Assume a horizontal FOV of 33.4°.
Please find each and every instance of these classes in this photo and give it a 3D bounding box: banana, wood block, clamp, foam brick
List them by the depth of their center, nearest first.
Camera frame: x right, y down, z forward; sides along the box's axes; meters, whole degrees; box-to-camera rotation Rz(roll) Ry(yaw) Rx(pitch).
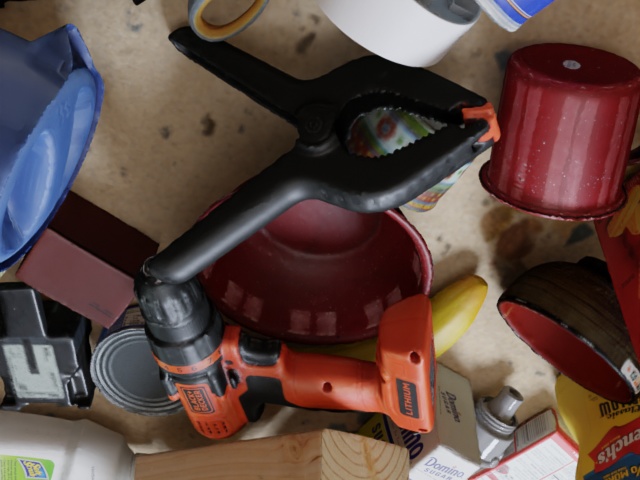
[{"bbox_3d":[-0.004,-0.049,0.615,0.210,0.164,0.036,3,164,18],"label":"clamp"},{"bbox_3d":[-0.162,0.014,0.743,0.078,0.051,0.053,33,121,-17],"label":"foam brick"},{"bbox_3d":[-0.042,0.198,0.777,0.207,0.091,0.090,-17,152,42],"label":"wood block"},{"bbox_3d":[0.033,0.079,0.782,0.198,0.037,0.069,-15,123,13],"label":"banana"}]

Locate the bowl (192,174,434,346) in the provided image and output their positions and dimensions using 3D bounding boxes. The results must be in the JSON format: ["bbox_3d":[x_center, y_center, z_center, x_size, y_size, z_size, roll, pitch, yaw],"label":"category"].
[{"bbox_3d":[-0.005,0.001,0.710,0.162,0.055,0.162,5,138,4],"label":"bowl"}]

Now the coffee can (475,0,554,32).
[{"bbox_3d":[0.129,-0.191,0.556,0.140,0.102,0.102,-34,116,23],"label":"coffee can"}]

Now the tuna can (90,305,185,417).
[{"bbox_3d":[-0.127,0.090,0.802,0.086,0.033,0.086,2,124,2],"label":"tuna can"}]

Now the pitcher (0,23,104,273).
[{"bbox_3d":[-0.264,-0.080,0.622,0.243,0.149,0.145,26,152,1],"label":"pitcher"}]

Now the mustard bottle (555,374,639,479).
[{"bbox_3d":[0.220,0.151,0.724,0.096,0.191,0.058,-22,120,17],"label":"mustard bottle"}]

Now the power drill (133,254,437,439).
[{"bbox_3d":[-0.019,0.072,0.706,0.188,0.057,0.184,1,142,12],"label":"power drill"}]

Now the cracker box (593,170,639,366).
[{"bbox_3d":[0.251,0.006,0.612,0.072,0.213,0.164,33,120,-19],"label":"cracker box"}]

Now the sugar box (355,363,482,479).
[{"bbox_3d":[0.048,0.181,0.816,0.048,0.093,0.176,29,120,-17],"label":"sugar box"}]

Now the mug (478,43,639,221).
[{"bbox_3d":[0.159,-0.069,0.649,0.117,0.093,0.081,-3,120,-15],"label":"mug"}]

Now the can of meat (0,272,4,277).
[{"bbox_3d":[-0.248,-0.011,0.729,0.084,0.057,0.102,35,119,-20],"label":"can of meat"}]

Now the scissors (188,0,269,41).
[{"bbox_3d":[-0.038,-0.195,0.575,0.096,0.016,0.202,20,129,-17],"label":"scissors"}]

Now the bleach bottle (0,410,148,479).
[{"bbox_3d":[-0.257,0.183,0.857,0.250,0.068,0.103,6,123,-2],"label":"bleach bottle"}]

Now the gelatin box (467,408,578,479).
[{"bbox_3d":[0.171,0.182,0.846,0.089,0.030,0.073,-36,115,25],"label":"gelatin box"}]
